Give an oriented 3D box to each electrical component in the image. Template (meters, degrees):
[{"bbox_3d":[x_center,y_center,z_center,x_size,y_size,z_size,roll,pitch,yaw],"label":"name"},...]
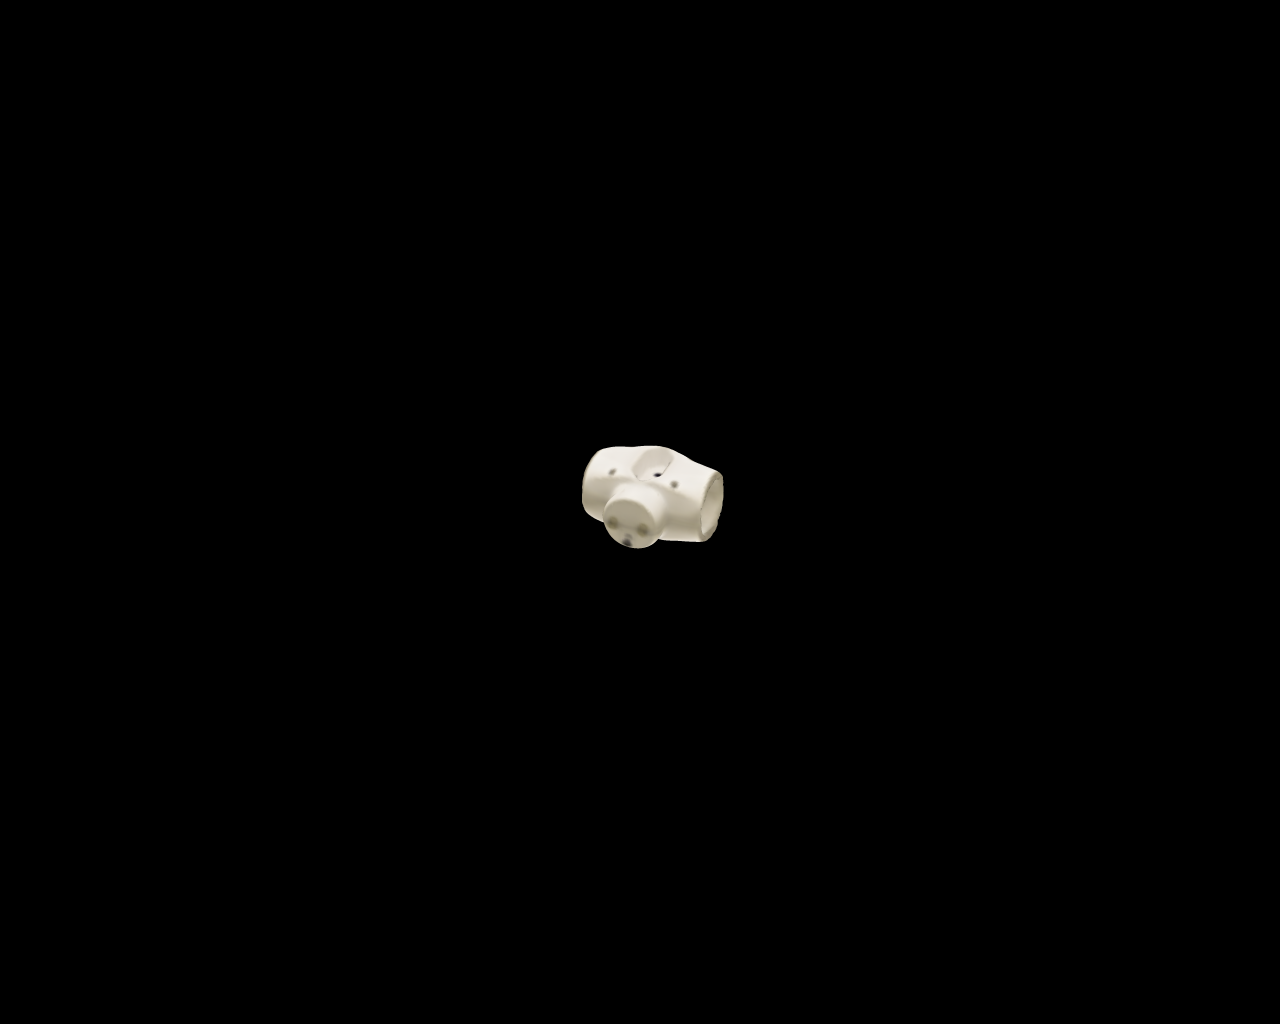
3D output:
[{"bbox_3d":[0.001,-0.003,0.650,0.077,0.043,0.079,14,36,20],"label":"electrical component"}]
